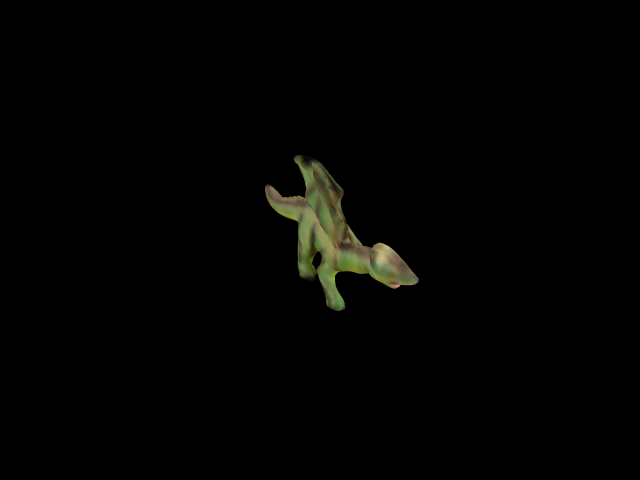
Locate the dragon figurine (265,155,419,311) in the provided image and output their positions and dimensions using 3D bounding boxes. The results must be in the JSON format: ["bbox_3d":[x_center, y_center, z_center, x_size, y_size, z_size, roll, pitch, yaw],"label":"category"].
[{"bbox_3d":[0.003,-0.043,0.850,0.123,0.237,0.416,-30,55,-23],"label":"dragon figurine"}]
